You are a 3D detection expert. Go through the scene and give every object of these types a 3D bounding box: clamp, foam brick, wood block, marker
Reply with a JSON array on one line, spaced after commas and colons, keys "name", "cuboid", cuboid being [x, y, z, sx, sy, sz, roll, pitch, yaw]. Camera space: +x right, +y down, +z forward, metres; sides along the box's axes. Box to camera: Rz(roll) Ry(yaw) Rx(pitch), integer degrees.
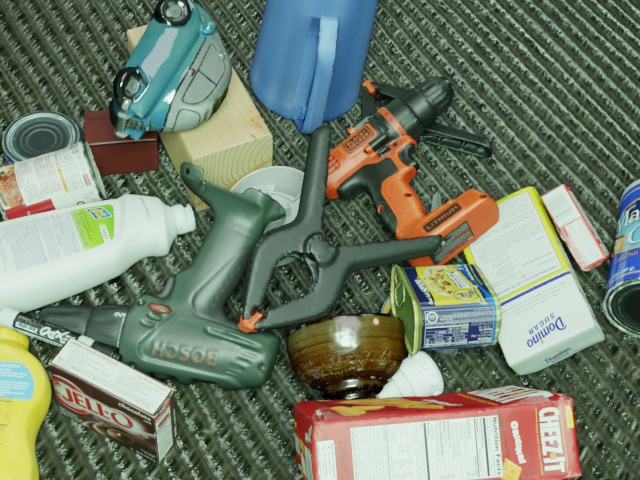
[{"name": "clamp", "cuboid": [-0.007, 0.001, 0.994, 0.209, 0.036, 0.164, -39, 88, -21]}, {"name": "clamp", "cuboid": [0.095, -0.114, 1.201, 0.120, 0.039, 0.172, -36, 58, -24]}, {"name": "foam brick", "cuboid": [-0.217, -0.109, 1.169, 0.078, 0.051, 0.053, -5, 53, -8]}, {"name": "wood block", "cuboid": [-0.134, -0.145, 1.178, 0.090, 0.090, 0.206, -19, 57, -17]}, {"name": "marker", "cuboid": [-0.237, 0.089, 0.979, 0.121, 0.020, 0.020, 19, 54, 10]}]

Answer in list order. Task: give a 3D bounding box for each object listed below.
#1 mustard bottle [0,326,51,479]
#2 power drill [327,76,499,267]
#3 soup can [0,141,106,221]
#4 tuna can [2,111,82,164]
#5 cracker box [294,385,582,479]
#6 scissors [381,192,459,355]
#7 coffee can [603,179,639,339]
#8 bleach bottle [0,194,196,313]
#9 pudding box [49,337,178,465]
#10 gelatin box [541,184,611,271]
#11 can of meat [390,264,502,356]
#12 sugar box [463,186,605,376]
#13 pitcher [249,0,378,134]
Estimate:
[{"name": "mustard bottle", "cuboid": [-0.294, 0.153, 0.964, 0.096, 0.058, 0.191, -3, 53, 2]}, {"name": "power drill", "cuboid": [0.103, -0.069, 1.115, 0.184, 0.057, 0.188, -39, 53, 2]}, {"name": "soup can", "cuboid": [-0.281, -0.057, 1.107, 0.102, 0.068, 0.068, -19, 56, -6]}, {"name": "tuna can", "cuboid": [-0.303, -0.101, 1.169, 0.086, 0.034, 0.086, 2, 53, -2]}, {"name": "cracker box", "cuboid": [0.090, 0.167, 0.907, 0.213, 0.164, 0.072, -4, 86, -6]}, {"name": "scissors", "cuboid": [0.099, 0.032, 1.105, 0.096, 0.016, 0.202, -5, 53, -7]}, {"name": "coffee can", "cuboid": [0.346, 0.017, 1.076, 0.103, 0.103, 0.140, 15, 54, 8]}, {"name": "bleach bottle", "cuboid": [-0.246, 0.013, 1.071, 0.250, 0.068, 0.103, -15, 56, -17]}, {"name": "pudding box", "cuboid": [-0.184, 0.145, 0.957, 0.113, 0.090, 0.039, 22, 54, 12]}, {"name": "gelatin box", "cuboid": [0.263, -0.012, 1.096, 0.030, 0.073, 0.089, -31, 82, 16]}, {"name": "can of meat", "cuboid": [0.119, 0.063, 1.020, 0.084, 0.057, 0.102, -4, 27, -8]}, {"name": "sugar box", "cuboid": [0.206, 0.040, 1.066, 0.093, 0.048, 0.176, -28, 56, 17]}, {"name": "pitcher", "cuboid": [0.001, -0.242, 1.163, 0.144, 0.243, 0.149, -37, 70, -28]}]
